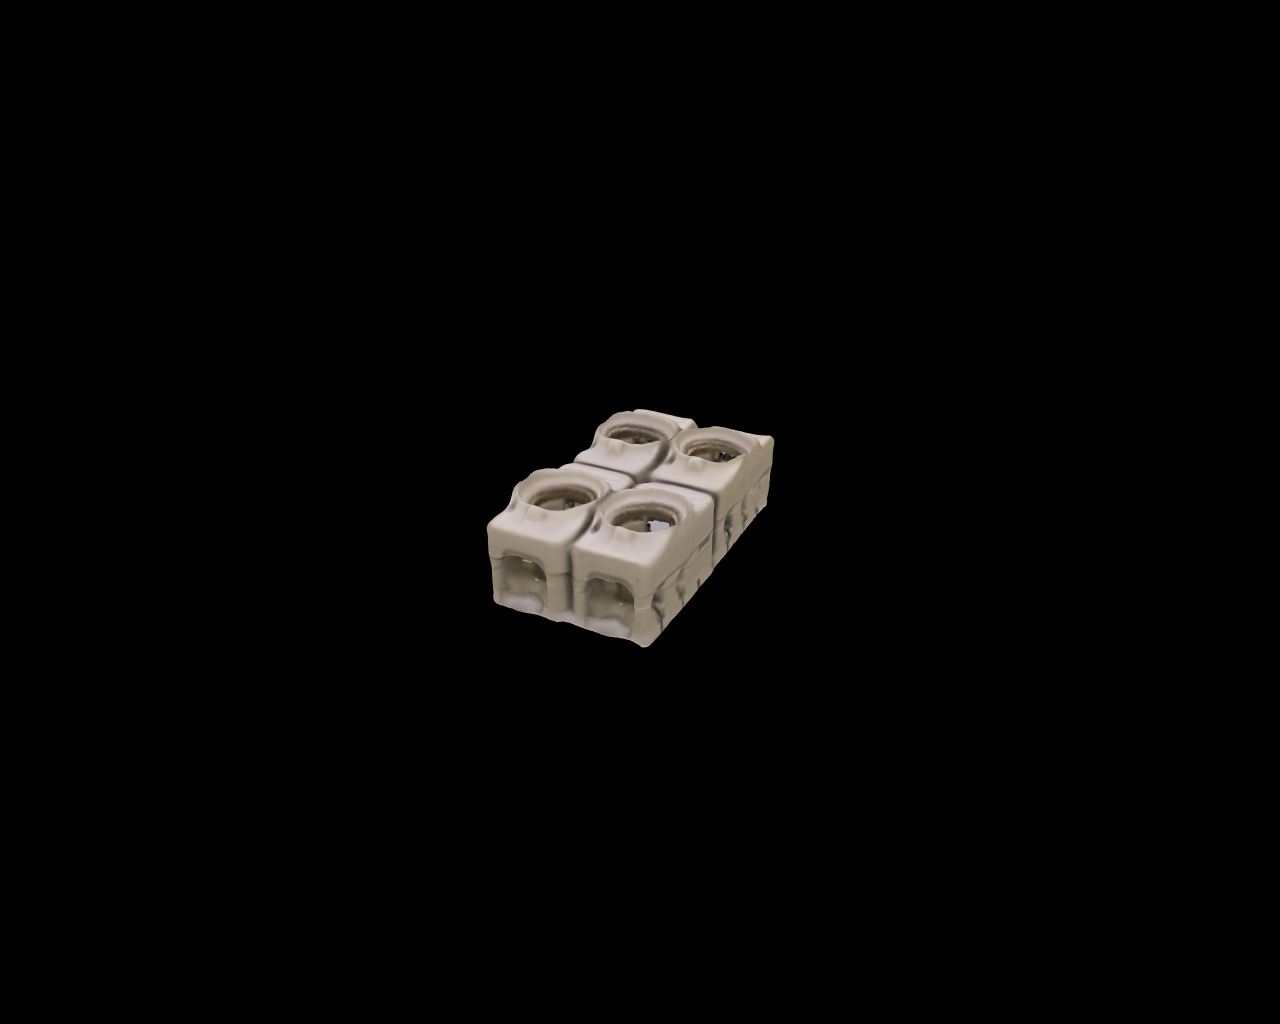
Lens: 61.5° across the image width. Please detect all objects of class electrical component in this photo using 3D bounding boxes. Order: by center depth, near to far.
[{"bbox_3d":[0.001,-0.003,0.650,0.105,0.060,0.186,14,32,24],"label":"electrical component"}]
